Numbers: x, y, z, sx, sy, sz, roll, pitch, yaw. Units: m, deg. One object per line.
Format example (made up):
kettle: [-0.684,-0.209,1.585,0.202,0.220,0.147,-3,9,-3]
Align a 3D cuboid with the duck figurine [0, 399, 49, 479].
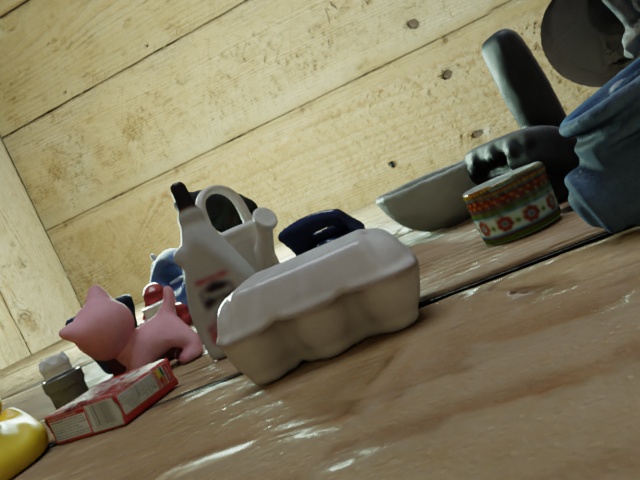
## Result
duck figurine: [-0.280,0.156,0.477,0.077,0.086,0.104,-24,4,-3]

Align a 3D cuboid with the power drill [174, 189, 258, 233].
power drill: [-0.162,-0.001,1.055,0.075,0.208,0.230,-23,4,19]

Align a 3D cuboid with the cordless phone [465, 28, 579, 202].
cordless phone: [0.211,-0.127,0.628,0.094,0.185,0.147,-25,4,-22]

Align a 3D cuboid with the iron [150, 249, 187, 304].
iron: [-0.241,0.072,1.025,0.119,0.141,0.257,-26,4,-34]

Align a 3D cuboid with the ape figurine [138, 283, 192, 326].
ape figurine: [-0.237,0.109,0.853,0.078,0.092,0.076,-25,4,-9]

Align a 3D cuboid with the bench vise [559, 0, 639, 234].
bench vise: [0.227,-0.136,0.351,0.207,0.220,0.121,-24,4,1]

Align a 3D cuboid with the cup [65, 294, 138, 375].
cup: [-0.280,0.132,0.770,0.092,0.095,0.117,-25,4,-20]

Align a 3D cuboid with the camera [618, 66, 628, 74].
camera: [0.297,-0.110,0.480,0.143,0.101,0.137,-24,4,2]

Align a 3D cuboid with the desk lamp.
desk lamp: [0.364,-0.213,0.656,0.204,0.213,0.117,-27,5,-39]

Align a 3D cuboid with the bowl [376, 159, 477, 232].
bowl: [0.166,-0.057,0.782,0.167,0.075,0.167,-24,3,2]

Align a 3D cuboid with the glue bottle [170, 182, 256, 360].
glue bottle: [-0.105,0.025,0.555,0.078,0.173,0.037,-24,4,4]

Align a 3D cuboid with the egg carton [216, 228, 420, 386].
egg carton: [0.001,0.043,0.418,0.150,0.069,0.107,-24,3,6]

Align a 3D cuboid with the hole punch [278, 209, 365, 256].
hole punch: [0.007,0.003,0.816,0.108,0.091,0.101,-23,4,22]

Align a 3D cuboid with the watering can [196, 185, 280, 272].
watering can: [-0.125,0.000,0.904,0.172,0.194,0.101,-22,4,24]

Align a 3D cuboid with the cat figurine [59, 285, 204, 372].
cat figurine: [-0.205,0.096,0.616,0.128,0.118,0.067,-26,4,-26]
